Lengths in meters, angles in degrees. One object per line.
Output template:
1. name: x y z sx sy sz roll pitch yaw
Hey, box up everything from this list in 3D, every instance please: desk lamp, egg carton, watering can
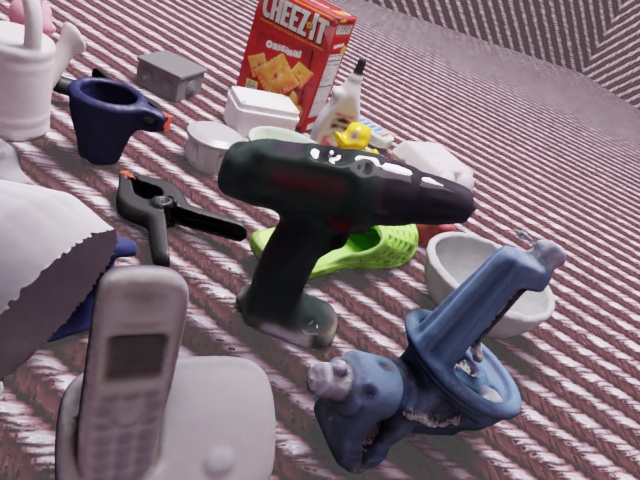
1. desk lamp: -0.240 0.033 0.344 0.203 0.213 0.118 25 31 5
2. egg carton: 0.195 -0.117 0.997 0.107 0.069 0.150 -4 39 -36
3. watering can: -0.370 -0.231 0.694 0.101 0.194 0.173 22 31 0

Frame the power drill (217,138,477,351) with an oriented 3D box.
1. power drill: 0.005 0.002 0.554 0.229 0.208 0.075 20 31 -4

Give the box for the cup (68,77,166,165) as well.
1. cup: -0.257 -0.140 0.721 0.118 0.095 0.091 17 31 -8

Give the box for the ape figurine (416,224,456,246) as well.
1. ape figurine: 0.166 -0.041 0.838 0.076 0.092 0.077 8 33 -23

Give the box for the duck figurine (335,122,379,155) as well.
1. duck figurine: 0.059 -0.153 0.951 0.105 0.086 0.077 0 37 -32

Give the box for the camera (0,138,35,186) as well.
1. camera: -0.350 -0.047 0.510 0.143 0.101 0.137 29 31 12

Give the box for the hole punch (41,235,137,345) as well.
1. hole punch: -0.228 0.021 0.491 0.100 0.091 0.109 39 35 26

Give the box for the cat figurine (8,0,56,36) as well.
1. cat figurine: -0.435 -0.317 0.861 0.067 0.118 0.127 6 34 -25

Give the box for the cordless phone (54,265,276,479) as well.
1. cordless phone: -0.087 0.097 0.369 0.148 0.185 0.094 0 37 -33

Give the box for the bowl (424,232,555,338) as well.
1. bowl: 0.195 0.066 0.706 0.167 0.075 0.167 16 31 -10

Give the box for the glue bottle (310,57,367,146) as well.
1. glue bottle: 0.041 -0.226 0.969 0.078 0.173 0.037 6 34 -24

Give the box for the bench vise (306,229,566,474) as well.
1. bench vise: 0.102 0.096 0.458 0.208 0.220 0.121 -12 45 -44
